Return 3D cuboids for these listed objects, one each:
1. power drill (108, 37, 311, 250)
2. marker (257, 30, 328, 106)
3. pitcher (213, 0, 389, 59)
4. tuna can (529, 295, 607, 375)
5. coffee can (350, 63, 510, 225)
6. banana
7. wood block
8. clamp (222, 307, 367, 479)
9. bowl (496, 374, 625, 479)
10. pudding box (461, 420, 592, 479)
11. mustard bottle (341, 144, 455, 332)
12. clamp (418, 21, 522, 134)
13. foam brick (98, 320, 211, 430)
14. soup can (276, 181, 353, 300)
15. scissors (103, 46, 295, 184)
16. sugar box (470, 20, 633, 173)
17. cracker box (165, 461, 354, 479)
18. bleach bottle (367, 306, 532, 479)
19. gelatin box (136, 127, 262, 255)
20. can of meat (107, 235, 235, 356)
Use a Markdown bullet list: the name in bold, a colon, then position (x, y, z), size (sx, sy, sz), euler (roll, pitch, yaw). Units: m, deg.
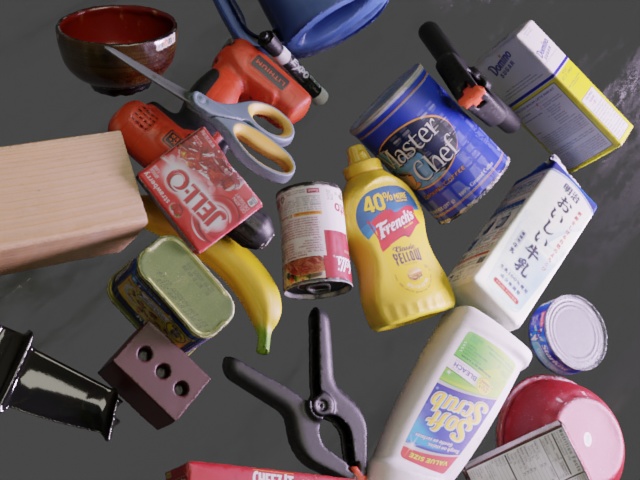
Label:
- **power drill**: position (-0.085, -0.098, 1.026), size (0.184, 0.057, 0.187), euler (42, 48, -4)
- **marker**: position (-0.028, -0.176, 1.091), size (0.121, 0.020, 0.020), euler (41, 50, -51)
- **pitcher**: position (-0.044, -0.317, 1.116), size (0.149, 0.145, 0.243), euler (-21, 78, -53)
- **tuna can**: position (0.273, 0.106, 1.179), size (0.086, 0.034, 0.086), euler (10, 68, -25)
- **coffee can**: position (0.116, -0.101, 1.129), size (0.140, 0.103, 0.102), euler (45, 58, -7)
- **banana**: position (-0.100, 0.017, 0.999), size (0.198, 0.037, 0.069), euler (44, 34, 1)
- **wood block**: position (-0.265, -0.024, 0.904), size (0.205, 0.090, 0.091), euler (-13, 78, -31)
- **clamp**: position (-0.016, 0.158, 1.003), size (0.120, 0.039, 0.171), euler (-19, 78, -23)
- **bowl**: position (0.266, 0.215, 1.122), size (0.161, 0.055, 0.162), euler (10, 67, -25)
- **pudding box**: position (0.209, 0.243, 1.059), size (0.113, 0.039, 0.090), euler (-25, 83, 3)
- **mustard bottle**: position (0.066, -0.008, 1.095), size (0.096, 0.058, 0.191), euler (-13, 78, -30)
- **clamp**: position (0.157, -0.174, 1.157), size (0.164, 0.036, 0.209), euler (48, 15, 1)
- **foam brick**: position (-0.146, 0.120, 0.938), size (0.078, 0.051, 0.053), euler (44, 58, -7)
- **soup can**: position (-0.007, 0.001, 1.046), size (0.068, 0.069, 0.102), euler (3, 71, -27)
- **scissors**: position (-0.098, -0.129, 0.979), size (0.201, 0.016, 0.096), euler (40, 38, -7)
- **sugar box**: position (0.268, -0.165, 1.240), size (0.176, 0.093, 0.048), euler (47, 55, -7)
- **cracker box**: position (-0.056, 0.307, 0.907), size (0.164, 0.072, 0.213), euler (12, 66, -25)
- **bleach bottle**: position (0.116, 0.190, 1.048), size (0.102, 0.068, 0.250), euler (38, 61, -11)
- **gelatin box**: position (-0.106, -0.043, 0.938), size (0.073, 0.030, 0.089), euler (-38, 96, -13)
- **can of meat**: position (-0.132, 0.052, 0.951), size (0.102, 0.084, 0.057), euler (49, 58, -4)
